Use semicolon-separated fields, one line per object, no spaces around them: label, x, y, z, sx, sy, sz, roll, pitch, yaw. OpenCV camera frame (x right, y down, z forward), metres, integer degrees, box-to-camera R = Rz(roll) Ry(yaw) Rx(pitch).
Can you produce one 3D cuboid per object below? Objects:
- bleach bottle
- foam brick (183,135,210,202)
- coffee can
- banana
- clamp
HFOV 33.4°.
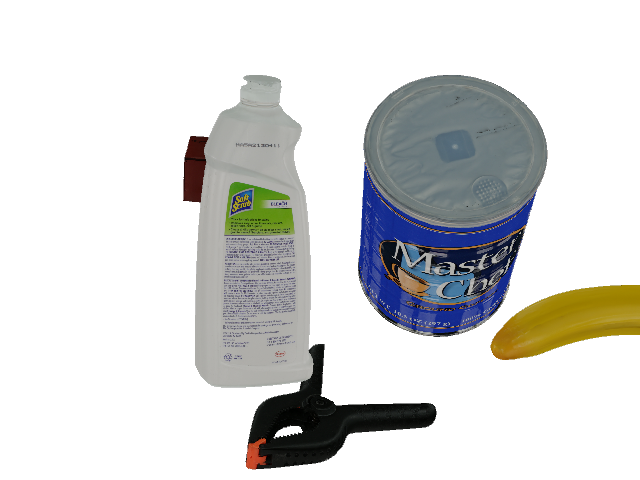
bleach bottle;-0.048;-0.007;0.865;0.102;0.251;0.068;-2;20;-21
foam brick;-0.100;-0.072;1.102;0.078;0.051;0.053;4;31;-1
coffee can;0.076;-0.017;0.654;0.103;0.103;0.140;0;-31;0
banana;0.219;0.061;0.780;0.197;0.037;0.069;2;34;-3
clamp;0.008;0.179;1.074;0.165;0.036;0.209;21;29;26
